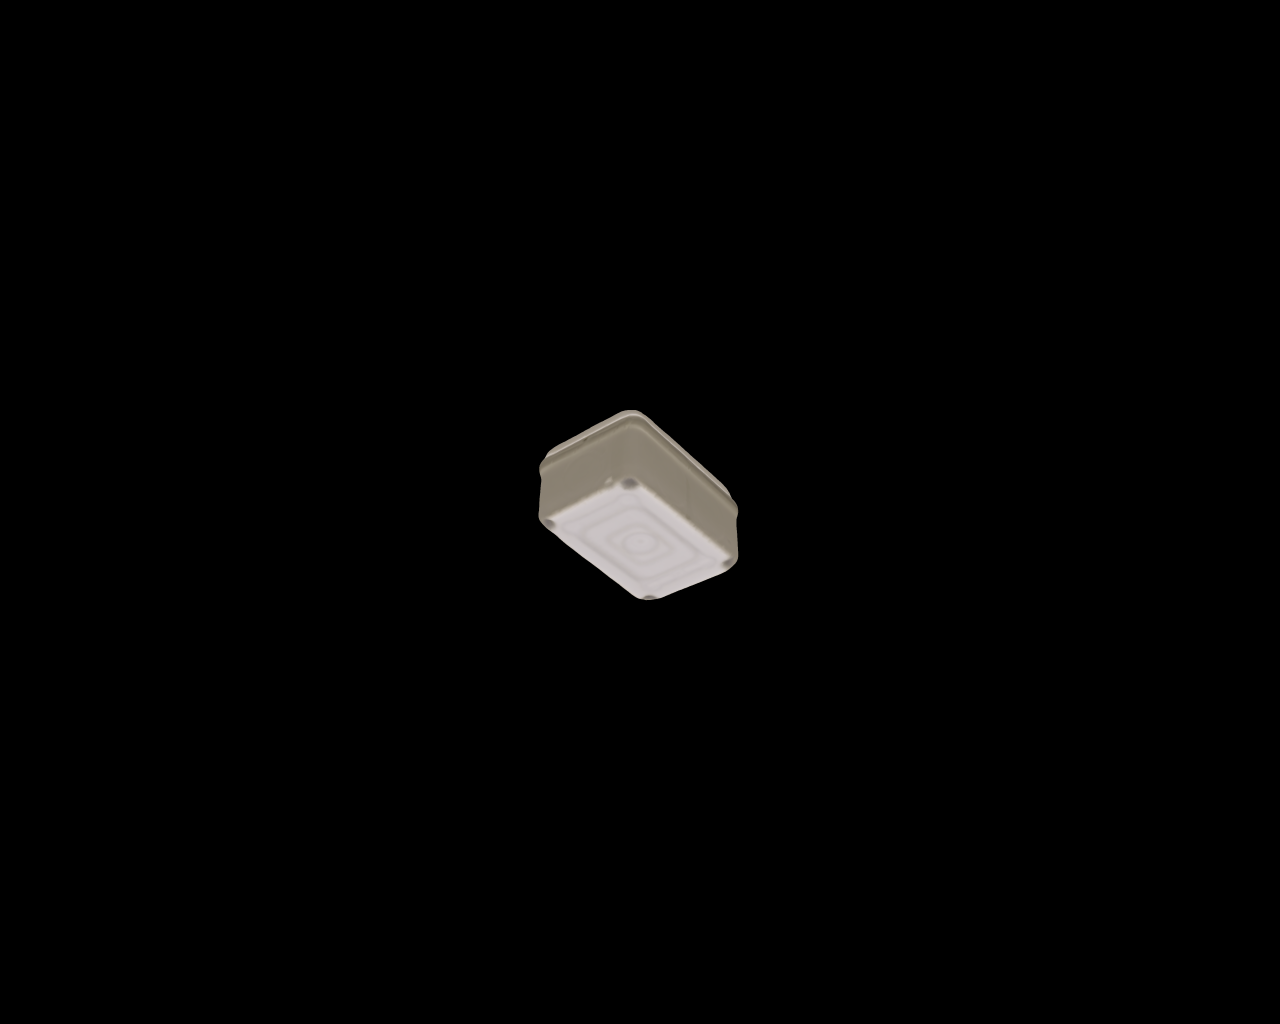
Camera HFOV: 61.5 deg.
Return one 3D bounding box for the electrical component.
[{"bbox_3d":[0.001,-0.003,0.650,0.078,0.057,0.113,-25,-44,28],"label":"electrical component"}]
